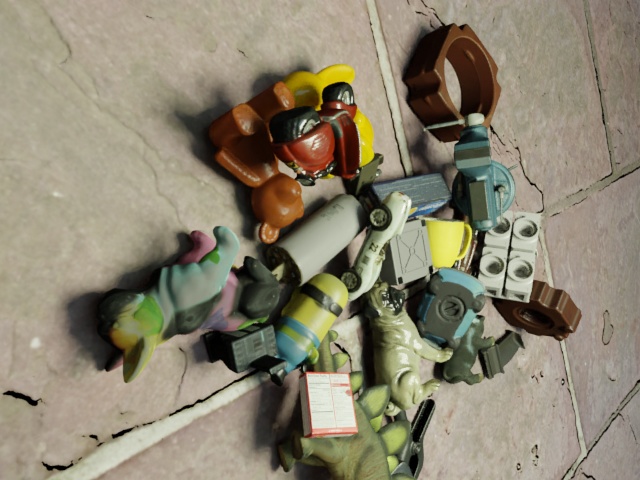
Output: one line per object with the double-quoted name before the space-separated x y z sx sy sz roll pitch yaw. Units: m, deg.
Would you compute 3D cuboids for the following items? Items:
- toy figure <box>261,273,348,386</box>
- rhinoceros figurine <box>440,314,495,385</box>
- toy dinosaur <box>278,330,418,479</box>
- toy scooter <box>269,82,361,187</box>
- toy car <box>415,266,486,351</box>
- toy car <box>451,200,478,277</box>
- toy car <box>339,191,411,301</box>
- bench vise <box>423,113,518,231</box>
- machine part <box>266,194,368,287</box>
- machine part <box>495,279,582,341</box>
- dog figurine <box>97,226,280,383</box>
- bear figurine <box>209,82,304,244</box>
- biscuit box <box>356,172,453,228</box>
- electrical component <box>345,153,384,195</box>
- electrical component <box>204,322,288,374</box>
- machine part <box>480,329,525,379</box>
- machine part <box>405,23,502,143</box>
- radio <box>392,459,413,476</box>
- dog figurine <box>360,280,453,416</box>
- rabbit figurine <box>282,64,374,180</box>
"toy figure" -0.022 0.132 0.817 0.082 0.089 0.180 47 63 -16
"rhinoceros figurine" 0.290 0.200 1.095 0.112 0.073 0.190 25 73 -25
"toy dinosaur" 0.040 0.312 0.830 0.198 0.105 0.471 -9 78 -30
"toy scooter" 0.006 -0.129 0.742 0.184 0.075 0.135 -44 128 -43
"toy car" 0.246 0.127 1.025 0.103 0.109 0.161 -29 139 -71
"toy car" 0.309 -0.004 1.132 0.089 0.053 0.202 26 70 -39
"toy car" 0.090 0.014 0.882 0.201 0.056 0.073 -67 164 16
"bench vise" 0.314 -0.135 1.057 0.240 0.129 0.223 -20 92 -65
"machine part" -0.002 -0.003 0.855 0.243 0.079 0.079 -39 111 -34
"machine part" 0.479 0.154 1.189 0.179 0.179 0.056 46 64 -28
"dog figurine" -0.173 0.097 0.692 0.191 0.109 0.219 50 63 -29
"bear figurine" -0.073 -0.102 0.772 0.120 0.132 0.195 -39 105 -39
"biscuit box" 0.160 -0.076 0.996 0.202 0.059 0.063 -14 72 -39
"electrical component" 0.071 -0.127 0.941 0.102 0.045 0.078 -36 151 -32
"electrical component" -0.097 0.148 0.738 0.075 0.119 0.047 -18 103 -37
"machine part" 0.409 0.248 1.207 0.139 0.039 0.084 -23 97 -37
"machine part" 0.275 -0.317 1.102 0.201 0.087 0.201 39 64 -33
"radio" 0.122 0.494 0.930 0.131 0.073 0.229 -35 110 -37
"dog figurine" 0.115 0.185 0.936 0.190 0.121 0.172 46 49 -15
"rabbit figurine" 0.009 -0.206 0.851 0.173 0.122 0.162 35 61 -32
